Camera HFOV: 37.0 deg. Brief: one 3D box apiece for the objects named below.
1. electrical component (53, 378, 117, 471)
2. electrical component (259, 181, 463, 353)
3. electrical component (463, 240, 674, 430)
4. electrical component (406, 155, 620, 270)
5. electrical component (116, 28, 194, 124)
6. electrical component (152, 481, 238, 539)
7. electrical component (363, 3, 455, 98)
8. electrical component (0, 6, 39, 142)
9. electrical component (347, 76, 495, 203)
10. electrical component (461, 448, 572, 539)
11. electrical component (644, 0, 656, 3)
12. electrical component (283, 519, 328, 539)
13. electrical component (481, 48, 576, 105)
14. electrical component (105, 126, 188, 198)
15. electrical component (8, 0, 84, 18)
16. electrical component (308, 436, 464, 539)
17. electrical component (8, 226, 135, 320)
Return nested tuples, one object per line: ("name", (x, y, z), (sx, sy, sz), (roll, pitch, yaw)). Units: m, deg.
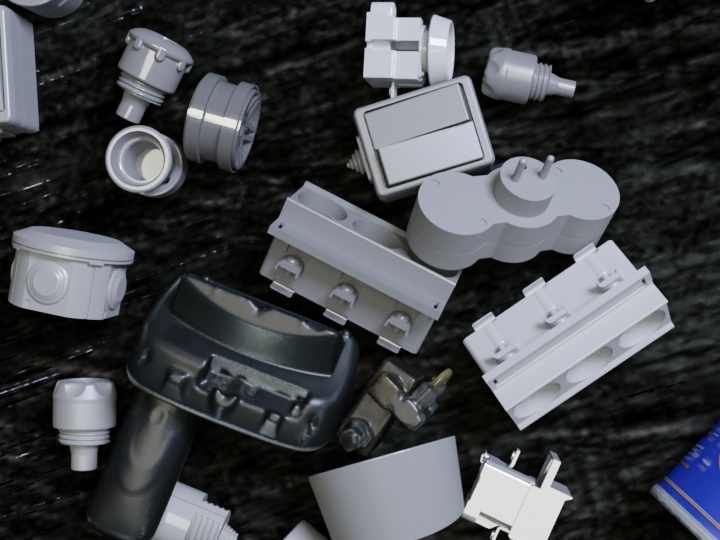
("electrical component", (-0.190, 0.106, 0.743), (0.043, 0.043, 0.062), (1, 91, 4))
("electrical component", (0.000, 0.000, 0.719), (0.121, 0.078, 0.063), (27, 113, 4))
("electrical component", (0.135, 0.041, 0.706), (0.121, 0.078, 0.063), (-35, 58, 3))
("electrical component", (0.102, -0.046, 0.685), (0.138, 0.073, 0.052), (-7, 55, -17))
("electrical component", (-0.148, -0.132, 0.742), (0.048, 0.048, 0.062), (28, 98, 4))
("electrical component", (-0.122, 0.170, 0.737), (0.081, 0.043, 0.043), (22, 91, 4))
("electrical component", (0.034, -0.148, 0.728), (0.055, 0.048, 0.066), (3, 89, 11))
("electrical component", (-0.263, -0.129, 0.741), (0.062, 0.061, 0.096), (-4, 90, 4))
("electrical component", (0.036, -0.085, 0.719), (0.096, 0.061, 0.061), (-17, 88, 4))
("electrical component", (0.103, 0.156, 0.722), (0.064, 0.042, 0.081), (24, 90, 7))
("electrical component", (0.227, -0.228, 0.683), (0.109, 0.109, 0.056), (-22, 85, 4))
("electrical component", (-0.038, 0.202, 0.726), (0.047, 0.055, 0.055), (43, 92, 7))
("electrical component", (0.115, -0.128, 0.727), (0.061, 0.035, 0.035), (13, 90, 2))
("electrical component", (-0.144, -0.073, 0.735), (0.045, 0.055, 0.045), (0, 89, 4))
("electrical component", (-0.220, -0.204, 0.746), (0.055, 0.047, 0.055), (0, 90, 4))
("electrical component", (0.019, 0.140, 0.700), (0.099, 0.099, 0.064), (-14, 94, 4))
("electrical component", (-0.196, 0.001, 0.727), (0.080, 0.080, 0.051), (11, 95, 4))
